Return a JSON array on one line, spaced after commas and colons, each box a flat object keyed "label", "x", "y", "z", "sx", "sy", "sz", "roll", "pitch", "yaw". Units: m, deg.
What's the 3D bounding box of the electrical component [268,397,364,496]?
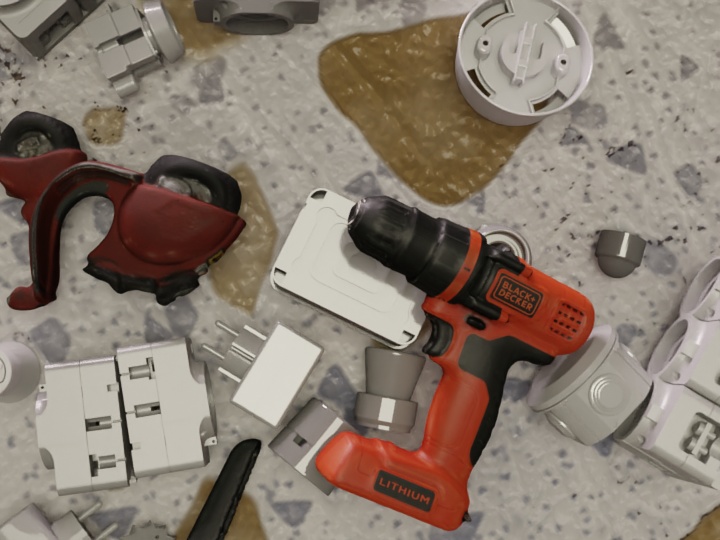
[{"label": "electrical component", "x": -0.029, "y": 0.123, "z": 0.755, "sx": 0.055, "sy": 0.055, "sz": 0.047, "roll": 39, "pitch": 80, "yaw": 1}]

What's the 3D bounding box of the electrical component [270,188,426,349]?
[{"label": "electrical component", "x": 0.000, "y": 0.000, "z": 0.766, "sx": 0.113, "sy": 0.057, "sz": 0.078, "roll": 26, "pitch": 84, "yaw": -1}]

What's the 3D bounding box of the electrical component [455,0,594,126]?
[{"label": "electrical component", "x": 0.117, "y": -0.153, "z": 0.784, "sx": 0.099, "sy": 0.064, "sz": 0.099, "roll": 0, "pitch": 85, "yaw": -4}]

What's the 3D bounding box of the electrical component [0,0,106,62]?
[{"label": "electrical component", "x": -0.214, "y": -0.239, "z": 0.773, "sx": 0.150, "sy": 0.061, "sz": 0.089, "roll": -44, "pitch": 89, "yaw": -6}]

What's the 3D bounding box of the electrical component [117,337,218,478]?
[{"label": "electrical component", "x": -0.132, "y": 0.094, "z": 0.752, "sx": 0.056, "sy": 0.050, "sz": 0.089, "roll": -9, "pitch": 85, "yaw": -4}]

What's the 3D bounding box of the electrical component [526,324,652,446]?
[{"label": "electrical component", "x": 0.161, "y": 0.081, "z": 0.758, "sx": 0.051, "sy": 0.080, "sz": 0.080, "roll": 45, "pitch": 84, "yaw": -4}]

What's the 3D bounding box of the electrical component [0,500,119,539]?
[{"label": "electrical component", "x": -0.205, "y": 0.193, "z": 0.742, "sx": 0.079, "sy": 0.043, "sz": 0.077, "roll": -37, "pitch": 93, "yaw": -16}]

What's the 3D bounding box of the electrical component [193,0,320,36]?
[{"label": "electrical component", "x": -0.075, "y": -0.206, "z": 0.784, "sx": 0.089, "sy": 0.050, "sz": 0.055, "roll": 0, "pitch": 84, "yaw": -4}]

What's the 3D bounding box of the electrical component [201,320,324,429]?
[{"label": "electrical component", "x": -0.074, "y": 0.064, "z": 0.760, "sx": 0.077, "sy": 0.047, "sz": 0.065, "roll": 31, "pitch": 84, "yaw": 0}]

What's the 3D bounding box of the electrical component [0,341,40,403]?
[{"label": "electrical component", "x": -0.250, "y": 0.070, "z": 0.740, "sx": 0.044, "sy": 0.065, "sz": 0.044, "roll": 0, "pitch": 85, "yaw": -4}]

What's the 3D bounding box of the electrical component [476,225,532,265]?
[{"label": "electrical component", "x": 0.096, "y": -0.006, "z": 0.774, "sx": 0.066, "sy": 0.055, "sz": 0.048, "roll": 37, "pitch": 83, "yaw": 0}]

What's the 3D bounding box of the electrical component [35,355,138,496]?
[{"label": "electrical component", "x": -0.191, "y": 0.108, "z": 0.747, "sx": 0.056, "sy": 0.050, "sz": 0.089, "roll": -7, "pitch": 84, "yaw": -4}]

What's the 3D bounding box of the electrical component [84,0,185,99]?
[{"label": "electrical component", "x": -0.161, "y": -0.165, "z": 0.778, "sx": 0.055, "sy": 0.048, "sz": 0.066, "roll": -24, "pitch": 86, "yaw": 2}]

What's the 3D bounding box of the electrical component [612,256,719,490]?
[{"label": "electrical component", "x": 0.244, "y": 0.070, "z": 0.759, "sx": 0.062, "sy": 0.089, "sz": 0.150, "roll": 31, "pitch": 84, "yaw": 0}]

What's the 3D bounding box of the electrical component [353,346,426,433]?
[{"label": "electrical component", "x": 0.021, "y": 0.085, "z": 0.766, "sx": 0.045, "sy": 0.045, "sz": 0.055, "roll": 11, "pitch": 84, "yaw": -3}]
